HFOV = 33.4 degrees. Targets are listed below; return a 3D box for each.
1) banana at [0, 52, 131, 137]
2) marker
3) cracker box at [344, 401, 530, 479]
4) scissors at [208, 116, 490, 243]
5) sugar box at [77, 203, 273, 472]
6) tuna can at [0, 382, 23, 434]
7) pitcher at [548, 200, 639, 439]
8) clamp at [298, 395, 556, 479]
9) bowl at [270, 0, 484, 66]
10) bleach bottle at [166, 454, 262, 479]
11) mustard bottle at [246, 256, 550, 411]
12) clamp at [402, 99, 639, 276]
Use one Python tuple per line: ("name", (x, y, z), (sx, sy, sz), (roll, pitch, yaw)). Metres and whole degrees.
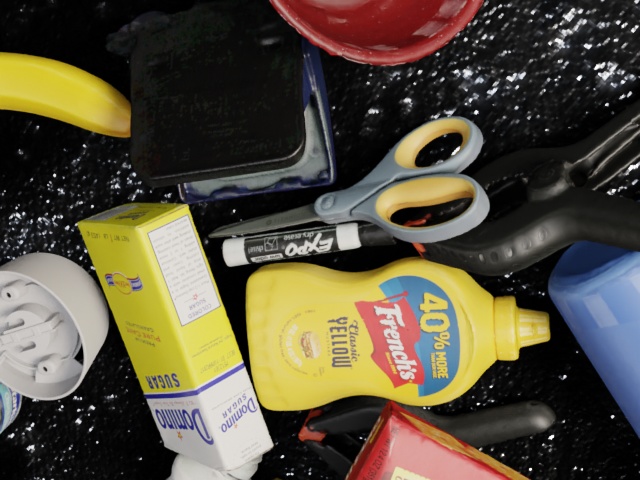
("banana", (-0.212, -0.091, 0.693), (0.198, 0.037, 0.069), (-4, 74, 3))
("marker", (-0.005, 0.001, 0.703), (0.121, 0.020, 0.020), (-8, 108, 14))
("cracker box", (0.095, 0.222, 0.646), (0.214, 0.072, 0.164), (29, 92, 4))
("scissors", (0.021, -0.036, 0.678), (0.202, 0.096, 0.016), (4, 149, 38))
("sugar box", (-0.097, 0.063, 0.708), (0.094, 0.048, 0.176), (4, 114, 55))
("tuna can", (-0.268, 0.115, 0.791), (0.086, 0.033, 0.086), (4, 111, 10))
("pitcher", (0.252, 0.086, 0.632), (0.145, 0.149, 0.243), (-32, 98, 35))
("clamp", (0.074, 0.138, 0.726), (0.171, 0.039, 0.120), (20, 110, 4))
("bowl", (0.019, -0.176, 0.590), (0.161, 0.055, 0.162), (-2, 94, -26))
("bleach bottle", (-0.131, 0.234, 0.792), (0.102, 0.068, 0.251), (37, 110, -3))
("mustard bottle", (0.051, 0.060, 0.691), (0.192, 0.058, 0.096), (-3, 97, 12))
("clamp", (0.146, -0.033, 0.619), (0.210, 0.164, 0.036), (-13, 126, 39))
